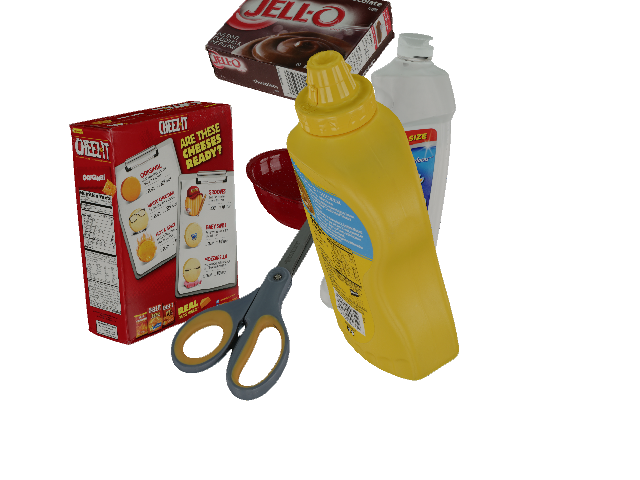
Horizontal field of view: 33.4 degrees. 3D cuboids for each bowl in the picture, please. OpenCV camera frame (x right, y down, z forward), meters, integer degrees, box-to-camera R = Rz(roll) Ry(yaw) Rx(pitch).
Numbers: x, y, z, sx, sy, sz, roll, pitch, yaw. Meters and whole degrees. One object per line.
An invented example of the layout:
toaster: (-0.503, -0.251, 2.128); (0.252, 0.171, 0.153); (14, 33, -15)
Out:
bowl: (-0.010, -0.054, 1.253); (0.162, 0.055, 0.162); (6, 27, -3)

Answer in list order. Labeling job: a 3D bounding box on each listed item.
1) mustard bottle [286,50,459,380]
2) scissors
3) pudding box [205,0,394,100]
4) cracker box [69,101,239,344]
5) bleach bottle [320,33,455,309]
mustard bottle: (0.023, -0.017, 0.583); (0.058, 0.191, 0.096); (-29, 39, -14)
scissors: (-0.052, 0.036, 0.810); (0.096, 0.201, 0.016); (1, -45, 11)
pudding box: (-0.014, -0.149, 0.795); (0.114, 0.090, 0.039); (20, -31, 25)
cracker box: (-0.163, -0.023, 1.073); (0.072, 0.214, 0.163); (10, 20, 37)
bleach bottle: (0.062, -0.059, 0.957); (0.102, 0.251, 0.068); (6, 20, 1)
